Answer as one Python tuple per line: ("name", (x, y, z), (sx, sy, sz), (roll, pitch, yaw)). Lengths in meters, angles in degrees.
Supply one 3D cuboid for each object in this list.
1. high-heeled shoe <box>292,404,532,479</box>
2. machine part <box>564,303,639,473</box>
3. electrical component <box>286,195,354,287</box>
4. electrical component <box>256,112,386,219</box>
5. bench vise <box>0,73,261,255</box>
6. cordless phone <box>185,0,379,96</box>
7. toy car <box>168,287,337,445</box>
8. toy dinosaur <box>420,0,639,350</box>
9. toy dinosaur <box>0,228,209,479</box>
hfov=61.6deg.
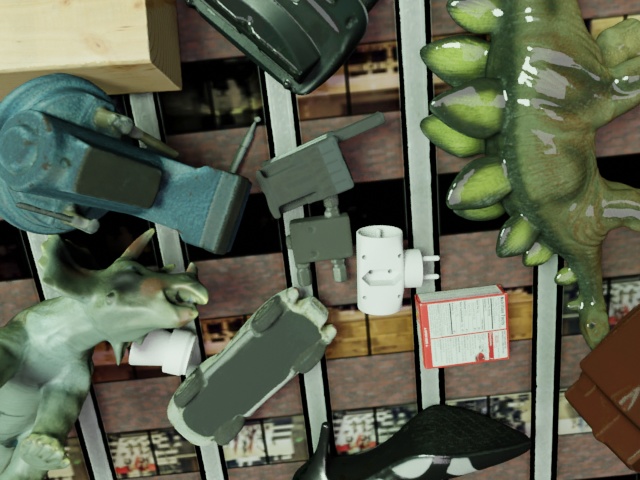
("high-heeled shoe", (0.092, 0.257, 0.573), (0.249, 0.086, 0.145), (3, 110, 3))
("machine part", (0.339, 0.118, 0.489), (0.201, 0.087, 0.200), (-48, 133, 11))
("electrical component", (-0.001, -0.002, 0.518), (0.063, 0.021, 0.093), (-6, 108, 1))
("electrical component", (0.006, -0.068, 0.473), (0.119, 0.075, 0.047), (-22, 105, 3))
("bench vise", (-0.182, -0.063, 0.437), (0.241, 0.223, 0.128), (19, 103, 24))
("cordless phone", (-0.007, -0.227, 0.431), (0.146, 0.089, 0.184), (39, 91, -10))
("toy car", (-0.071, 0.129, 0.541), (0.202, 0.056, 0.073), (-43, 97, 10))
("toy dinosaur", (0.187, -0.116, 0.447), (0.199, 0.105, 0.470), (-13, 104, 6))
("toy dinosaur", (-0.269, 0.136, 0.497), (0.131, 0.192, 0.405), (36, 120, -20))
